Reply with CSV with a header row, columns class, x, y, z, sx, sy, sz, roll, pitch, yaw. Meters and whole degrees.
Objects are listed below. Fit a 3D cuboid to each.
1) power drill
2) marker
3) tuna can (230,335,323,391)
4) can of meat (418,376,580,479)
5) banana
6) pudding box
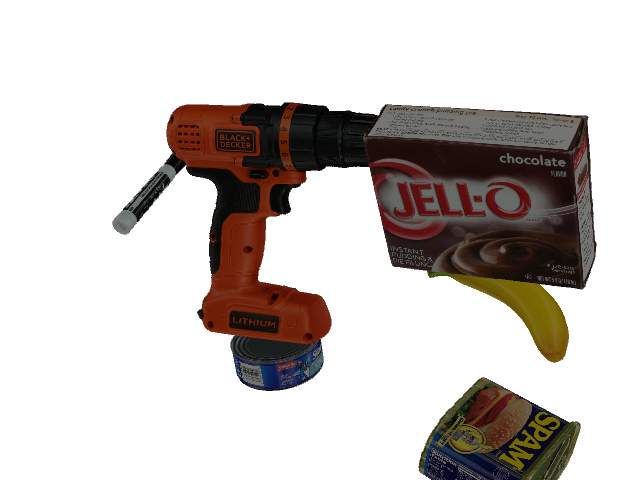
class,x,y,z,sx,sy,sz,roll,pitch,yaw
power drill,-0.030,-0.016,0.842,0.185,0.188,0.057,5,16,21
marker,-0.165,-0.050,1.050,0.020,0.020,0.121,0,39,32
tuna can,-0.040,0.106,1.007,0.086,0.034,0.086,-7,24,3
can of meat,0.136,0.160,0.815,0.084,0.057,0.101,27,40,28
banana,0.191,0.061,1.060,0.069,0.037,0.198,-33,36,-17
pudding box,0.086,-0.024,0.564,0.114,0.090,0.039,5,43,25
